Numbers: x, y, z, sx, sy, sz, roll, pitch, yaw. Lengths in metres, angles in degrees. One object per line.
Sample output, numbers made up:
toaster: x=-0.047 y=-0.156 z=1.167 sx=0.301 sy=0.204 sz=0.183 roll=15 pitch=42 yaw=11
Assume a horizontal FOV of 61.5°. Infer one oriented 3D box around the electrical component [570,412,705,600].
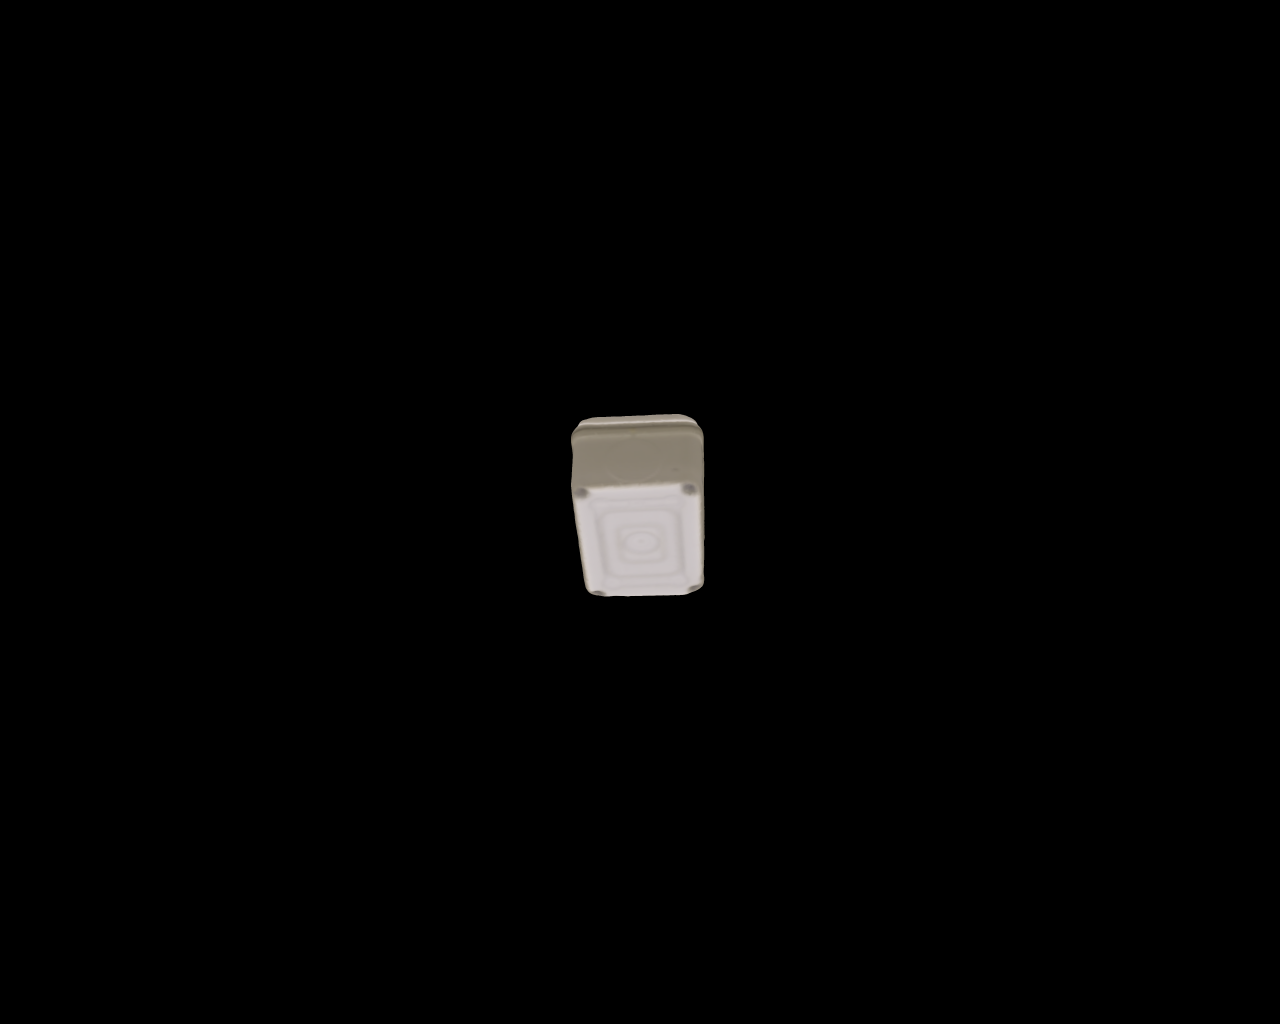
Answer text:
electrical component: x=0.001 y=-0.003 z=0.650 sx=0.078 sy=0.057 sz=0.113 roll=-2 pitch=-40 yaw=2
